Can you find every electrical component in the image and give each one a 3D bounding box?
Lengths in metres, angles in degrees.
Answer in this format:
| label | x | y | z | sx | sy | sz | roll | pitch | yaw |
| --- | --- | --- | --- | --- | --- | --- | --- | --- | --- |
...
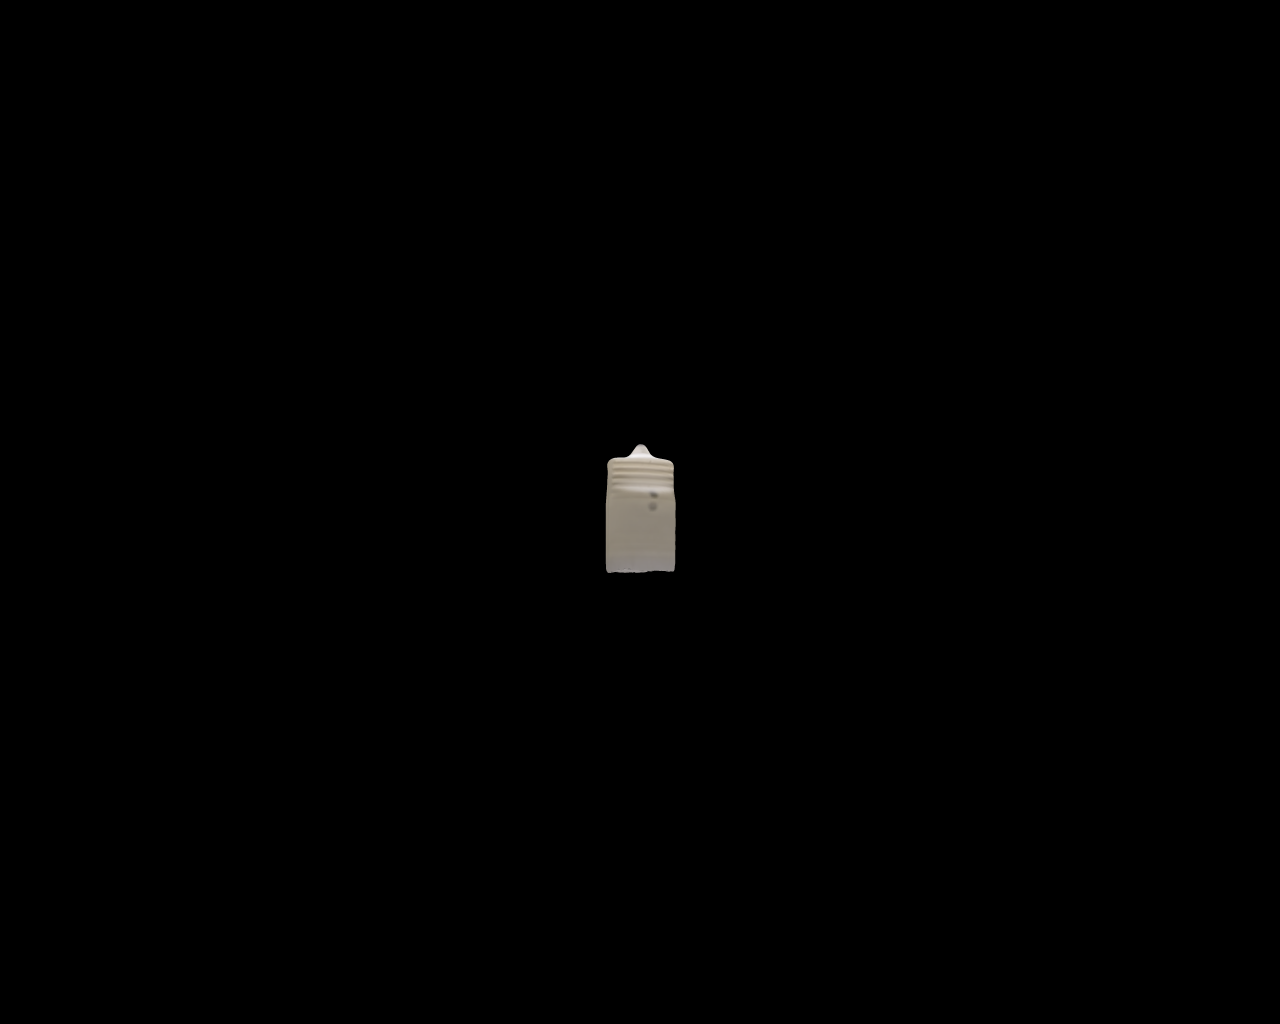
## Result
| label | x | y | z | sx | sy | sz | roll | pitch | yaw |
| --- | --- | --- | --- | --- | --- | --- | --- | --- | --- |
| electrical component | 0.001 | -0.003 | 0.650 | 0.043 | 0.081 | 0.043 | 0 | -5 | 0 |
